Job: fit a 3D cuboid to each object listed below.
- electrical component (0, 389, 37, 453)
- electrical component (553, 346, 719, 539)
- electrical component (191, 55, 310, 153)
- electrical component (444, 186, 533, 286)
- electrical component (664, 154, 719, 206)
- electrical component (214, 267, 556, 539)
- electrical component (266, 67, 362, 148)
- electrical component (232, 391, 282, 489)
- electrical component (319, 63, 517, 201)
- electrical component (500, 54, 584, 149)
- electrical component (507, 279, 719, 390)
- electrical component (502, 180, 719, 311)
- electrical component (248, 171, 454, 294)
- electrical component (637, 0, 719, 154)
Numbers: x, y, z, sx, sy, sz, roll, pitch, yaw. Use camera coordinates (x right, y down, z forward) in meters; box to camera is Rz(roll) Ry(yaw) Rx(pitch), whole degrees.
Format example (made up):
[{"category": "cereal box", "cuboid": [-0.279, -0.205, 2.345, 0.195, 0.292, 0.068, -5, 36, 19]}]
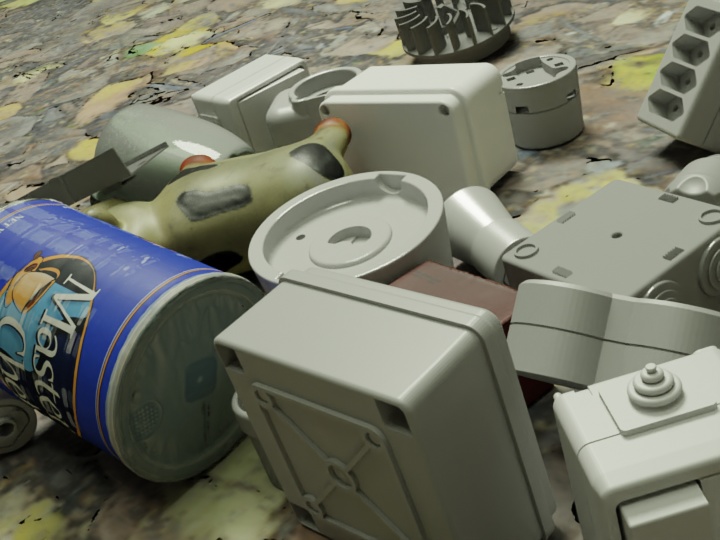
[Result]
[{"category": "electrical component", "cuboid": [-0.204, 0.072, 0.600, 0.044, 0.044, 0.065, -27, 34, -16]}, {"category": "electrical component", "cuboid": [0.106, 0.075, 0.357, 0.062, 0.096, 0.061, -17, 29, 1]}, {"category": "electrical component", "cuboid": [-0.082, -0.122, 0.847, 0.096, 0.061, 0.061, -35, 33, -29]}, {"category": "electrical component", "cuboid": [0.075, -0.014, 0.592, 0.044, 0.044, 0.065, -25, 34, -13]}, {"category": "electrical component", "cuboid": [0.188, -0.040, 0.569, 0.043, 0.043, 0.062, 7, 36, 38]}, {"category": "electrical component", "cuboid": [0.010, 0.063, 0.422, 0.109, 0.108, 0.056, 13, 44, 44]}, {"category": "electrical component", "cuboid": [-0.017, -0.111, 0.794, 0.095, 0.059, 0.053, -10, 30, 15]}, {"category": "electrical component", "cuboid": [-0.033, 0.073, 0.494, 0.040, 0.046, 0.040, -14, 29, 8]}, {"category": "electrical component", "cuboid": [0.037, -0.089, 0.705, 0.113, 0.078, 0.057, 7, 34, 38]}, {"category": "electrical component", "cuboid": [0.123, -0.114, 0.731, 0.055, 0.047, 0.055, -14, 29, 8]}, {"category": "electrical component", "cuboid": [0.123, 0.053, 0.428, 0.138, 0.052, 0.073, 11, 83, 24]}, {"category": "electrical component", "cuboid": [0.130, 0.002, 0.524, 0.100, 0.048, 0.100, -33, 31, -21]}, {"category": "electrical component", "cuboid": [0.000, 0.000, 0.586, 0.108, 0.060, 0.108, -14, 32, 9]}, {"category": "electrical component", "cuboid": [0.226, -0.115, 0.656, 0.076, 0.083, 0.047, 13, 18, -25]}]
